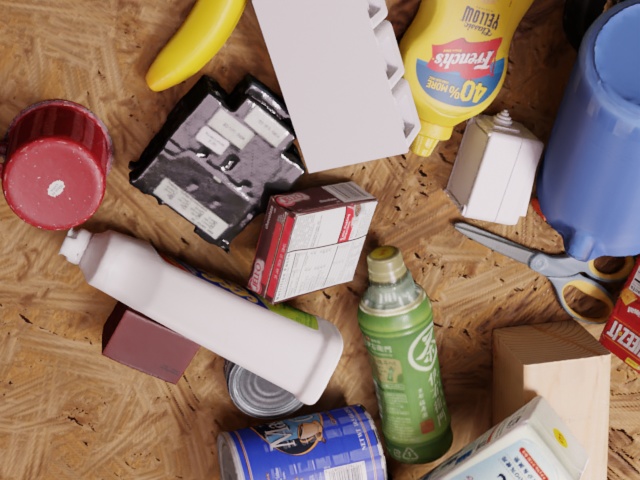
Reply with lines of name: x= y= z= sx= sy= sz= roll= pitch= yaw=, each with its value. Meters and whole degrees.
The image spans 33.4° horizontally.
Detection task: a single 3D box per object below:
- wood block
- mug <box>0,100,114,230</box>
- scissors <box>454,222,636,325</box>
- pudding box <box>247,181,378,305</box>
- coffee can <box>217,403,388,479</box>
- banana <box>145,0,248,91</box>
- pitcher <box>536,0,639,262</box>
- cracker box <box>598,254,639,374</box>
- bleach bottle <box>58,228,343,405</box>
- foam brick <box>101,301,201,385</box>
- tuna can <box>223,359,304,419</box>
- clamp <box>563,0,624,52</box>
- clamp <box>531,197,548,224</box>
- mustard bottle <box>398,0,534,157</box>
wood block: x=0.228 y=0.195 z=1.060 sx=0.090 sy=0.091 sz=0.206 roll=-6 pitch=108 yaw=-8
mug: x=-0.228 y=-0.061 z=0.874 sx=0.117 sy=0.081 sz=0.093 roll=12 pitch=112 yaw=-15
scissors: x=0.228 y=0.010 z=1.029 sx=0.201 sy=0.016 sz=0.096 roll=38 pitch=101 yaw=-24
pudding box: x=-0.006 y=0.001 z=0.935 sx=0.113 sy=0.039 sz=0.090 roll=-12 pitch=127 yaw=-46
coffee can: x=-0.019 y=0.220 z=1.019 sx=0.140 sy=0.103 sz=0.103 roll=-10 pitch=116 yaw=-15
banana: x=-0.088 y=-0.208 z=0.861 sx=0.069 sy=0.037 sz=0.198 roll=17 pitch=110 yaw=2
pitcher: x=0.253 y=-0.096 z=0.856 sx=0.145 sy=0.149 sz=0.243 roll=-16 pitch=159 yaw=1
cracker box: x=0.382 y=0.028 z=1.013 sx=0.163 sy=0.072 sz=0.214 roll=7 pitch=113 yaw=-33
bleach bottle: x=-0.107 y=0.055 z=0.927 sx=0.250 sy=0.102 sz=0.068 roll=26 pitch=95 yaw=-9
foam brick: x=-0.154 y=0.087 z=0.973 sx=0.078 sy=0.051 sz=0.053 roll=27 pitch=108 yaw=-21
tuna can: x=-0.048 y=0.128 z=1.021 sx=0.086 sy=0.034 sz=0.086 roll=-4 pitch=115 yaw=-9
clamp: x=0.249 y=-0.233 z=0.896 sx=0.164 sy=0.036 sz=0.210 roll=-35 pitch=131 yaw=-15
clamp: x=0.285 y=-0.028 z=1.011 sx=0.171 sy=0.039 sz=0.120 roll=-13 pitch=112 yaw=-6
mustard bottle: x=0.116 y=-0.161 z=0.905 sx=0.096 sy=0.058 sz=0.192 roll=10 pitch=113 yaw=-21
